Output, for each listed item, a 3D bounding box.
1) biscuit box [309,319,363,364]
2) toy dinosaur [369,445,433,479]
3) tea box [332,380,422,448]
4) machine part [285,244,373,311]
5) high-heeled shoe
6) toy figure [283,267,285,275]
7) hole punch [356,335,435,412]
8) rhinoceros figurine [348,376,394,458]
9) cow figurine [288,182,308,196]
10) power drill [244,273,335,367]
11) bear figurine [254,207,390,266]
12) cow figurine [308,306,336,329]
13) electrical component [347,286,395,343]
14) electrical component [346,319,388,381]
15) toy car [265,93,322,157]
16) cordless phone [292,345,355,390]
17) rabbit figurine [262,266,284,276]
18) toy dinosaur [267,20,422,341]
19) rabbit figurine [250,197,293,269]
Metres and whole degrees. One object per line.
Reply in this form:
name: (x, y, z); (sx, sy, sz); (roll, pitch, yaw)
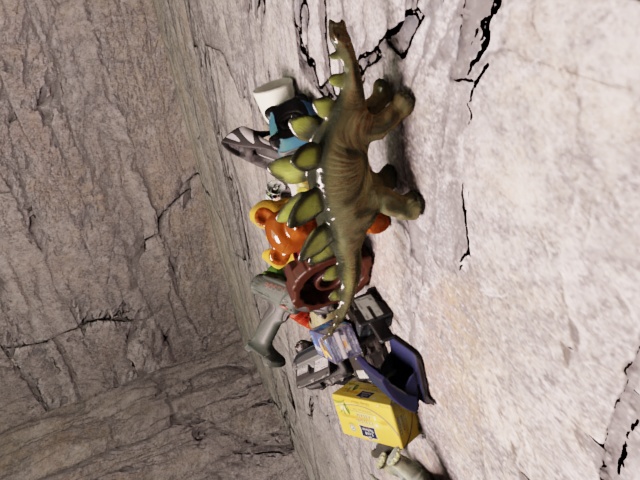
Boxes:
biscuit box: (0.027, 0.203, 1.093); (0.202, 0.059, 0.062); (143, 104, -79)
toy dinosaur: (0.188, 0.503, 1.042); (0.192, 0.131, 0.404); (34, 168, 14)
tea box: (0.113, 0.352, 1.098); (0.170, 0.068, 0.098); (-10, 100, 49)
machine part: (0.015, 0.063, 1.020); (0.179, 0.179, 0.056); (94, 154, -53)
high-heeled shoe: (-0.131, -0.175, 1.252); (0.086, 0.145, 0.249); (95, 153, -56)
toy figure: (-0.066, 0.038, 1.364); (0.058, 0.064, 0.154); (5, 88, 65)
hole punch: (0.136, 0.255, 0.992); (0.142, 0.092, 0.115); (21, 132, 64)
rhinoceros figurine: (0.120, 0.399, 1.220); (0.112, 0.073, 0.190); (94, 151, -56)
cow figurine: (-0.043, -0.135, 1.165); (0.098, 0.068, 0.167); (91, 155, -63)
power drill: (-0.088, 0.190, 1.260); (0.232, 0.086, 0.207); (25, 105, 32)
bear figurine: (-0.003, -0.036, 0.914); (0.132, 0.196, 0.120); (152, 101, -72)
cow figurine: (0.010, 0.182, 1.311); (0.195, 0.085, 0.127); (57, 157, 29)
electrical component: (0.099, 0.151, 1.015); (0.119, 0.075, 0.047); (54, 157, 36)
electrical component: (0.095, 0.227, 1.140); (0.134, 0.058, 0.115); (69, 161, 8)
toy car: (-0.041, -0.199, 1.027); (0.102, 0.109, 0.162); (63, -177, -47)
cordless phone: (0.041, 0.311, 1.276); (0.146, 0.184, 0.089); (-33, 48, 33)
rabbit figurine: (-0.082, 0.101, 1.445); (0.170, 0.159, 0.121); (-4, 96, 57)
toy dinosaur: (0.035, -0.061, 0.766); (0.105, 0.199, 0.470); (-133, 30, -59)
rabbit figurine: (-0.085, -0.033, 1.251); (0.173, 0.162, 0.122); (46, 159, -29)
